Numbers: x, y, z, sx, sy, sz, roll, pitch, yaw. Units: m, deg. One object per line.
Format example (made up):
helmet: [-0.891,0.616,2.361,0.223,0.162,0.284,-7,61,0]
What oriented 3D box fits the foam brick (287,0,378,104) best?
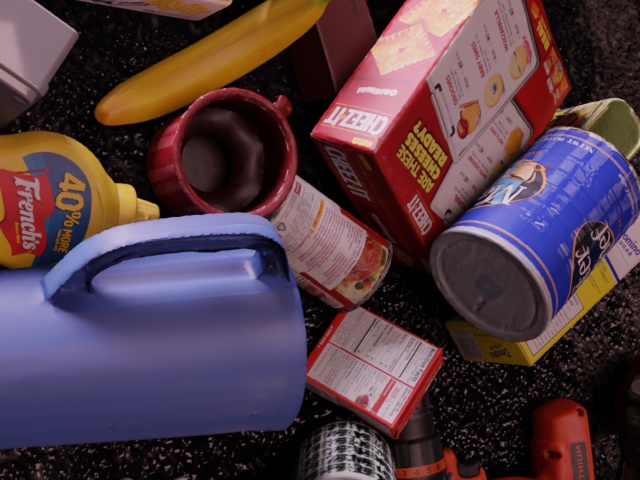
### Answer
foam brick: [0.010,-0.150,0.828,0.052,0.051,0.078,-20,96,-29]

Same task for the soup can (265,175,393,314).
soup can: [-0.005,0.001,0.803,0.102,0.069,0.068,35,72,-21]

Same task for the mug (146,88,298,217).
mug: [-0.067,-0.064,0.766,0.093,0.082,0.117,49,68,-17]

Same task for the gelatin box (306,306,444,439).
gelatin box: [0.039,0.098,0.816,0.089,0.030,0.073,27,70,20]

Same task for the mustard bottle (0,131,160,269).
mustard bottle: [-0.199,-0.026,0.705,0.191,0.058,0.096,7,106,-28]

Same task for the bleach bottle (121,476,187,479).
bleach bottle: [-0.193,0.223,0.698,0.250,0.068,0.102,-27,101,-28]

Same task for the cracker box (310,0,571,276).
cracker box: [0.101,-0.103,0.831,0.213,0.072,0.164,-55,139,-19]

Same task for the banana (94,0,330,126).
banana: [-0.073,-0.136,0.771,0.198,0.069,0.037,-32,82,-3]

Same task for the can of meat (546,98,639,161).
can of meat: [0.214,-0.073,0.912,0.102,0.084,0.057,-44,107,-22]

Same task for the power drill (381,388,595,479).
power drill: [0.133,0.183,0.874,0.187,0.057,0.184,-8,94,-25]

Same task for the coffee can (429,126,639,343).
coffee can: [0.164,-0.006,0.806,0.140,0.103,0.103,-43,106,-30]

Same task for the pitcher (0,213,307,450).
pitcher: [-0.136,0.063,0.694,0.242,0.145,0.149,-3,88,-25]

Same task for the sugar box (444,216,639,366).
sugar box: [0.195,0.035,0.891,0.176,0.093,0.048,-35,104,-24]
